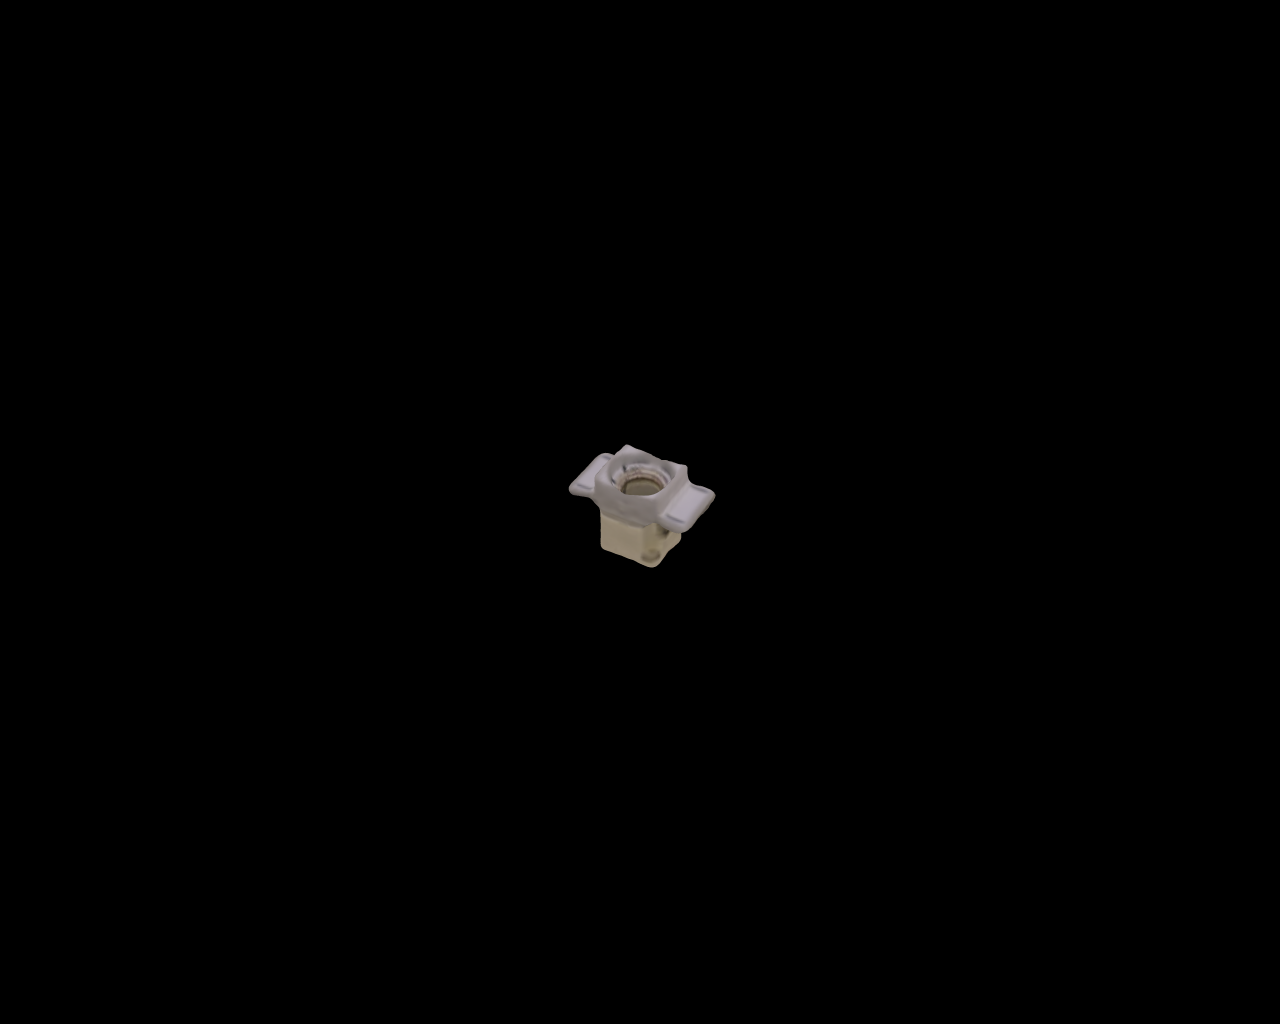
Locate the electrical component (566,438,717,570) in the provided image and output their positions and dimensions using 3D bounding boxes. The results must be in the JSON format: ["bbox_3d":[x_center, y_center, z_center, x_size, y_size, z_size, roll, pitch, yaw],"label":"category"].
[{"bbox_3d":[0.001,-0.003,0.650,0.081,0.063,0.042,22,45,23],"label":"electrical component"}]
